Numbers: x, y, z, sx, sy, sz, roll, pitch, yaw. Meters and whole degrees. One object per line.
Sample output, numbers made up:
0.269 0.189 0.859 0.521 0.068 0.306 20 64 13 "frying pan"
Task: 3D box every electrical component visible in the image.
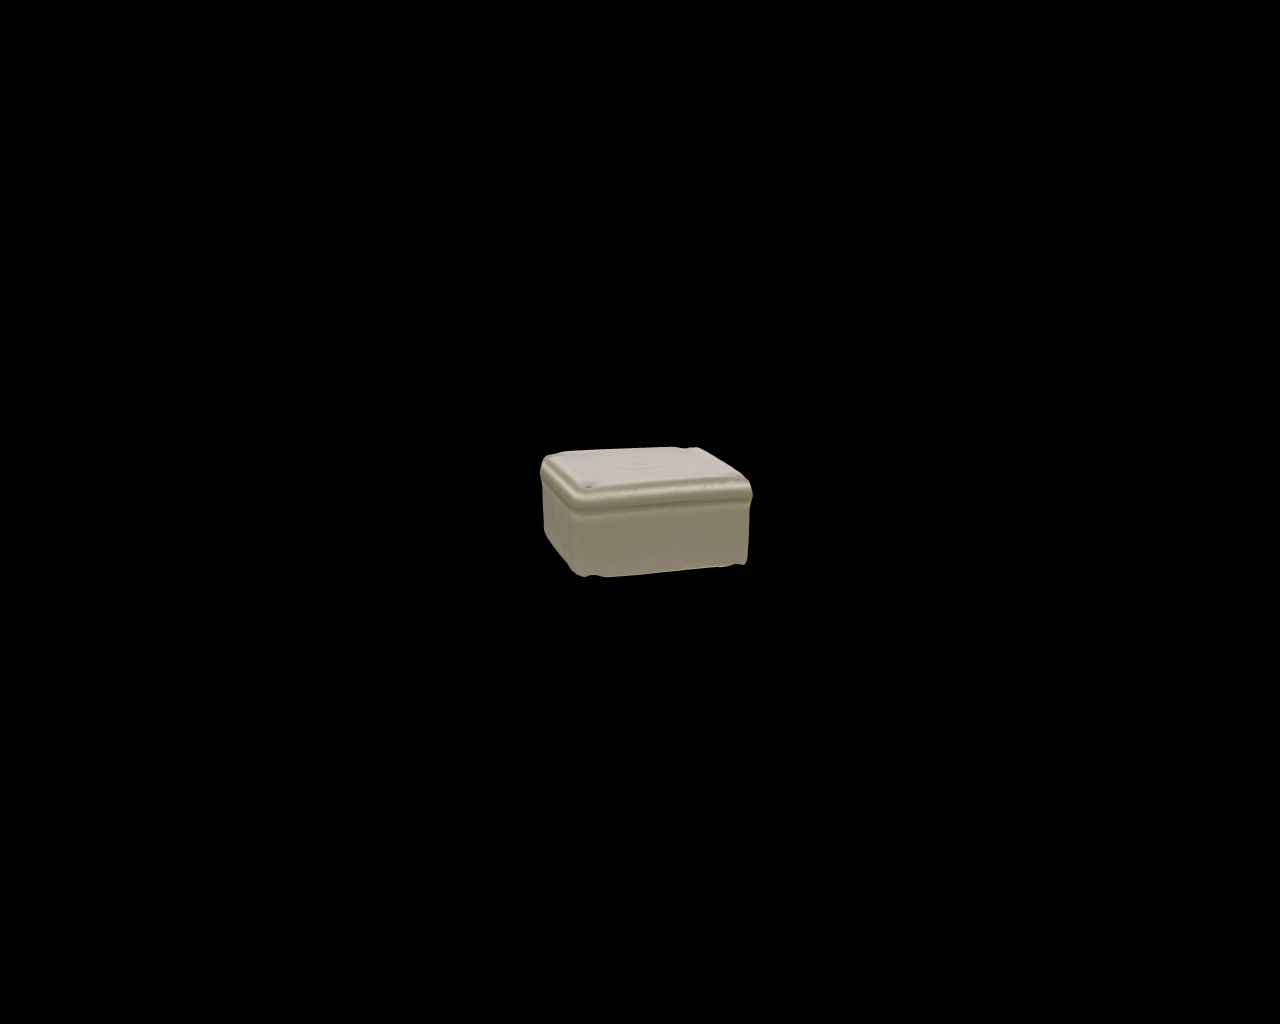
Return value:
0.001 -0.003 0.650 0.109 0.056 0.109 -4 15 -15 "electrical component"
